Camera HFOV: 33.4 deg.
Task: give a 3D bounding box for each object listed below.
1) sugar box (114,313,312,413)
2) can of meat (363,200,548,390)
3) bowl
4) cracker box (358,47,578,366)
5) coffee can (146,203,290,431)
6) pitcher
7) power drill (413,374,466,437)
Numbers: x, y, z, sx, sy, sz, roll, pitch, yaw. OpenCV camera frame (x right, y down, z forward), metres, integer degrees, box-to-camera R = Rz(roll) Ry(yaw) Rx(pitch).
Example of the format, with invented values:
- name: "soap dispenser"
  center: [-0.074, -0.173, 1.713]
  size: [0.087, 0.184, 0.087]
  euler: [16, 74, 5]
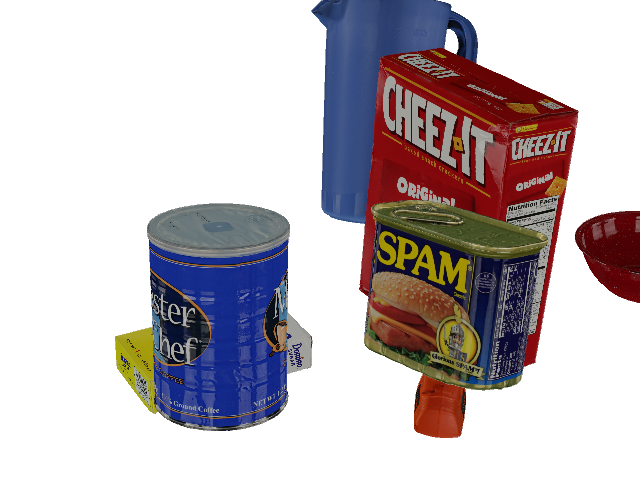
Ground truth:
- name: "sugar box"
  center: [-0.106, 0.111, 1.068]
  size: [0.176, 0.048, 0.093]
  euler: [-16, 32, -27]
- name: "can of meat"
  center: [0.072, 0.029, 0.604]
  size: [0.057, 0.084, 0.102]
  euler: [-9, 20, -41]
- name: "bowl"
  center: [0.356, 0.024, 1.156]
  size: [0.162, 0.055, 0.162]
  euler: [-1, 26, 0]
- name: "cracker box"
  center: [0.106, -0.023, 0.836]
  size: [0.072, 0.214, 0.164]
  euler: [-13, 31, -29]
- name: "coffee can"
  center: [-0.074, 0.054, 0.788]
  size: [0.103, 0.140, 0.103]
  euler: [1, 19, -1]
- name: "pitcher"
  center: [0.074, -0.143, 1.152]
  size: [0.149, 0.243, 0.144]
  euler: [9, 10, 25]
- name: "power drill"
  center: [0.135, 0.113, 1.139]
  size: [0.057, 0.188, 0.184]
  euler: [8, 24, 8]
